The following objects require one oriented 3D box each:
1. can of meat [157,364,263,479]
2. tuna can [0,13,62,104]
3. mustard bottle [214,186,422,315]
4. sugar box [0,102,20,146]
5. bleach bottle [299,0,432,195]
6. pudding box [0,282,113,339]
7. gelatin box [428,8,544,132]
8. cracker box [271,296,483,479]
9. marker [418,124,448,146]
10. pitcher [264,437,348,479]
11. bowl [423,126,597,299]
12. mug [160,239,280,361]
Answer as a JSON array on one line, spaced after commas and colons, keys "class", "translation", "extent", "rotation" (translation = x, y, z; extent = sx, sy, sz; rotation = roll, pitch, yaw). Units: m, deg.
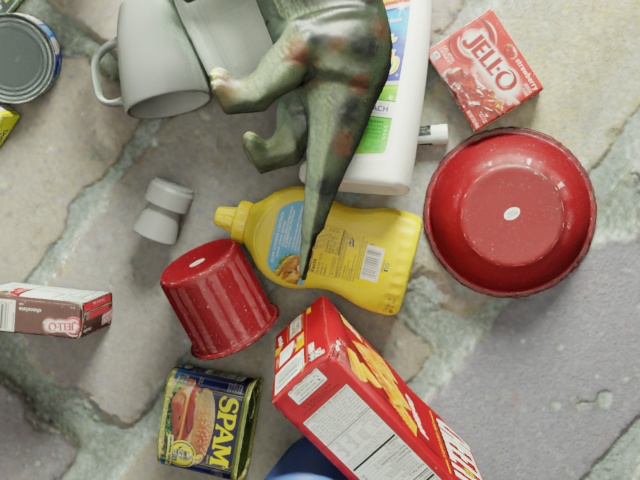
[{"class": "can of meat", "translation": [-0.107, 0.176, 1.033], "extent": [0.084, 0.057, 0.102], "rotation": [11, 96, 9]}, {"class": "tuna can", "translation": [-0.294, -0.176, 1.030], "extent": [0.086, 0.034, 0.086], "rotation": [0, 103, 0]}, {"class": "mustard bottle", "translation": [-0.007, 0.001, 1.002], "extent": [0.191, 0.058, 0.096], "rotation": [15, 105, 6]}, {"class": "sugar box", "translation": [-0.393, -0.139, 1.048], "extent": [0.176, 0.048, 0.093], "rotation": [39, 103, 6]}, {"class": "bleach bottle", "translation": [0.048, -0.170, 0.967], "extent": [0.103, 0.068, 0.251], "rotation": [5, 84, 20]}, {"class": "pudding box", "translation": [-0.266, 0.067, 1.027], "extent": [0.113, 0.090, 0.039], "rotation": [7, 94, 7]}, {"class": "gelatin box", "translation": [0.150, -0.156, 0.981], "extent": [0.073, 0.030, 0.089], "rotation": [-33, 91, 8]}, {"class": "cracker box", "translation": [0.054, 0.163, 0.937], "extent": [0.072, 0.164, 0.213], "rotation": [-43, 100, 8]}, {"class": "marker", "translation": [0.060, -0.095, 1.004], "extent": [0.121, 0.020, 0.020], "rotation": [-4, 94, 8]}, {"class": "pitcher", "translation": [0.005, 0.254, 0.929], "extent": [0.145, 0.242, 0.149], "rotation": [-17, 93, 8]}, {"class": "bowl", "translation": [0.175, -0.023, 0.978], "extent": [0.162, 0.055, 0.162], "rotation": [1, 95, 7]}, {"class": "mug", "translation": [-0.103, 0.052, 1.001], "extent": [0.093, 0.117, 0.081], "rotation": [-37, 112, -27]}]
